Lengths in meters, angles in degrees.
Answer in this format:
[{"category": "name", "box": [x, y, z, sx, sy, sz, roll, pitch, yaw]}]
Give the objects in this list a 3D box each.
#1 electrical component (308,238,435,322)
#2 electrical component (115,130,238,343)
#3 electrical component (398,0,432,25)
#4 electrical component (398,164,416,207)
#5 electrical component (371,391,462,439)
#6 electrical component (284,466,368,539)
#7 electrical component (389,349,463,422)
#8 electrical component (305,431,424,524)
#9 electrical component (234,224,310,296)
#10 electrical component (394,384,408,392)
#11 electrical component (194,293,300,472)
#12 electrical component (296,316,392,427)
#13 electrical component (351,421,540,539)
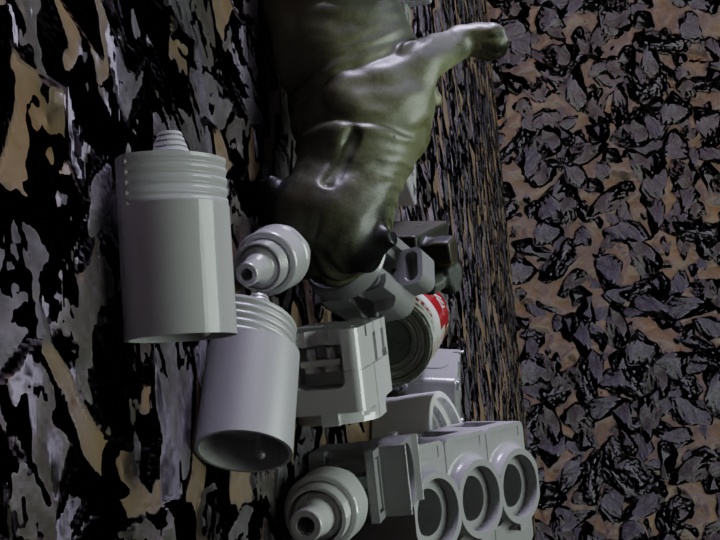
[{"category": "electrical component", "box": [0.000, 0.000, 0.690, 0.057, 0.078, 0.058, 38, 45, -50]}, {"category": "electrical component", "box": [-0.072, -0.014, 0.417, 0.043, 0.043, 0.081, 26, 58, -76]}, {"category": "electrical component", "box": [0.021, -0.217, 0.884, 0.083, 0.076, 0.047, -30, 114, -77]}, {"category": "electrical component", "box": [0.007, -0.116, 0.819, 0.108, 0.056, 0.108, 64, 23, -59]}, {"category": "electrical component", "box": [0.058, 0.149, 0.867, 0.108, 0.060, 0.108, -16, 90, -71]}, {"category": "electrical component", "box": [-0.021, 0.132, 0.588, 0.062, 0.043, 0.043, -2, 86, -77]}, {"category": "electrical component", "box": [0.059, 0.124, 0.953, 0.061, 0.061, 0.096, -69, 158, -65]}, {"category": "electrical component", "box": [0.003, 0.126, 0.656, 0.081, 0.064, 0.042, 3, 81, -78]}, {"category": "electrical component", "box": [-0.048, -0.003, 0.549, 0.061, 0.035, 0.035, -39, 122, -73]}, {"category": "electrical component", "box": [0.036, 0.067, 0.903, 0.040, 0.040, 0.078, 72, 17, -46]}, {"category": "electrical component", "box": [-0.050, 0.046, 0.493, 0.043, 0.043, 0.081, 68, 19, -53]}, {"category": "electrical component", "box": [-0.013, 0.061, 0.643, 0.089, 0.050, 0.055, -9, 93, -78]}, {"category": "electrical component", "box": [0.061, 0.161, 0.764, 0.150, 0.062, 0.089, -2, 86, -49]}]
